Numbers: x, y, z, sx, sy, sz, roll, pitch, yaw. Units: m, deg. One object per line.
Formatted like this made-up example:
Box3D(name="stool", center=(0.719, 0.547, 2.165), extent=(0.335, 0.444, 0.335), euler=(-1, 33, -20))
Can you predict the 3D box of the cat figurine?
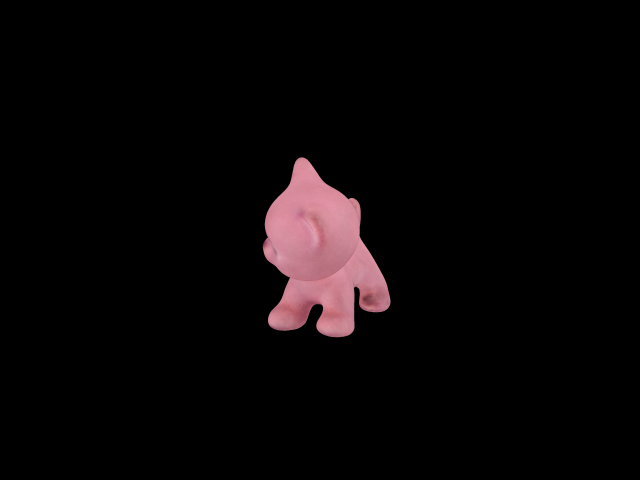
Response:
Box3D(name="cat figurine", center=(0.004, 0.001, 0.400), extent=(0.067, 0.118, 0.128), euler=(5, 11, 25))
